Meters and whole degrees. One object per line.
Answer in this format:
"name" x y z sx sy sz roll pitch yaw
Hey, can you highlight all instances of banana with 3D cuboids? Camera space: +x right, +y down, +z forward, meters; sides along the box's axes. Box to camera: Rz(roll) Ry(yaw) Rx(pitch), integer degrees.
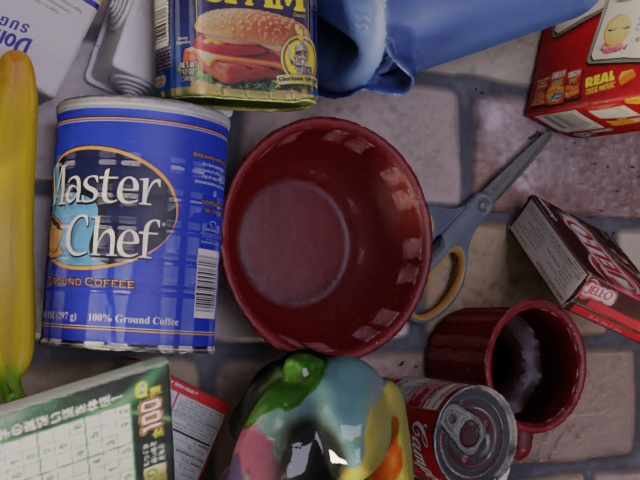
"banana" -0.177 -0.005 0.609 0.037 0.070 0.198 0 86 -39

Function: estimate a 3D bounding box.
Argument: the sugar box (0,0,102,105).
"sugar box" -0.167 -0.179 0.638 0.093 0.048 0.176 30 77 -26

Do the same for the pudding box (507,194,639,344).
"pudding box" 0.202 0.022 0.805 0.090 0.113 0.039 25 112 -28

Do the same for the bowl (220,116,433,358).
"bowl" -0.005 0.001 0.716 0.161 0.055 0.162 2 86 -30

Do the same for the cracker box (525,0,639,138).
"cracker box" 0.256 -0.191 0.814 0.072 0.164 0.213 21 78 -30

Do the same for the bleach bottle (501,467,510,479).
"bleach bottle" 0.091 0.273 0.724 0.102 0.068 0.251 22 76 -22

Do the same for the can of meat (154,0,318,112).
"can of meat" -0.050 -0.122 0.638 0.101 0.058 0.084 -1 90 -30

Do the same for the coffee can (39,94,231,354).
"coffee can" -0.108 -0.006 0.629 0.102 0.103 0.140 6 85 -30

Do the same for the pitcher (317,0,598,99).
"pitcher" 0.084 -0.196 0.745 0.242 0.145 0.149 -20 111 -33

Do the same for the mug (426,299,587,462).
"mug" 0.132 0.102 0.774 0.093 0.082 0.117 -3 88 -30

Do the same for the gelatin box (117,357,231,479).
"gelatin box" -0.107 0.128 0.666 0.073 0.030 0.089 31 73 -27

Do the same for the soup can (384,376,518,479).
"soup can" 0.076 0.129 0.729 0.068 0.102 0.068 2 87 -30

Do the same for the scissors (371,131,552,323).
"scissors" 0.103 -0.032 0.803 0.096 0.016 0.201 40 69 -23
